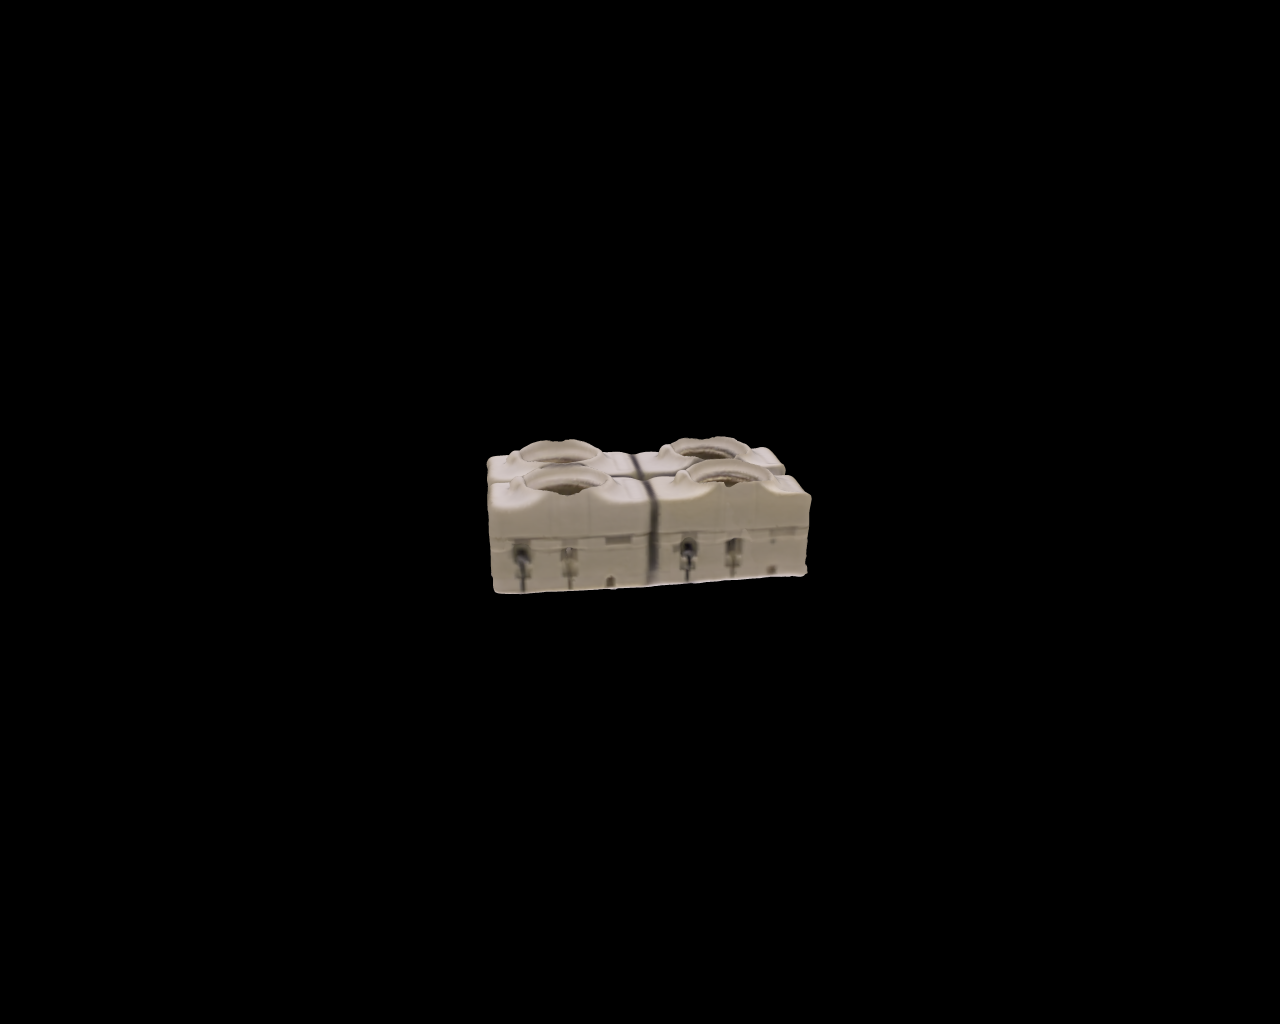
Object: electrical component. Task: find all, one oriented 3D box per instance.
[{"bbox_3d":[0.001,-0.003,0.650,0.186,0.060,0.105,-3,20,-7],"label":"electrical component"}]
